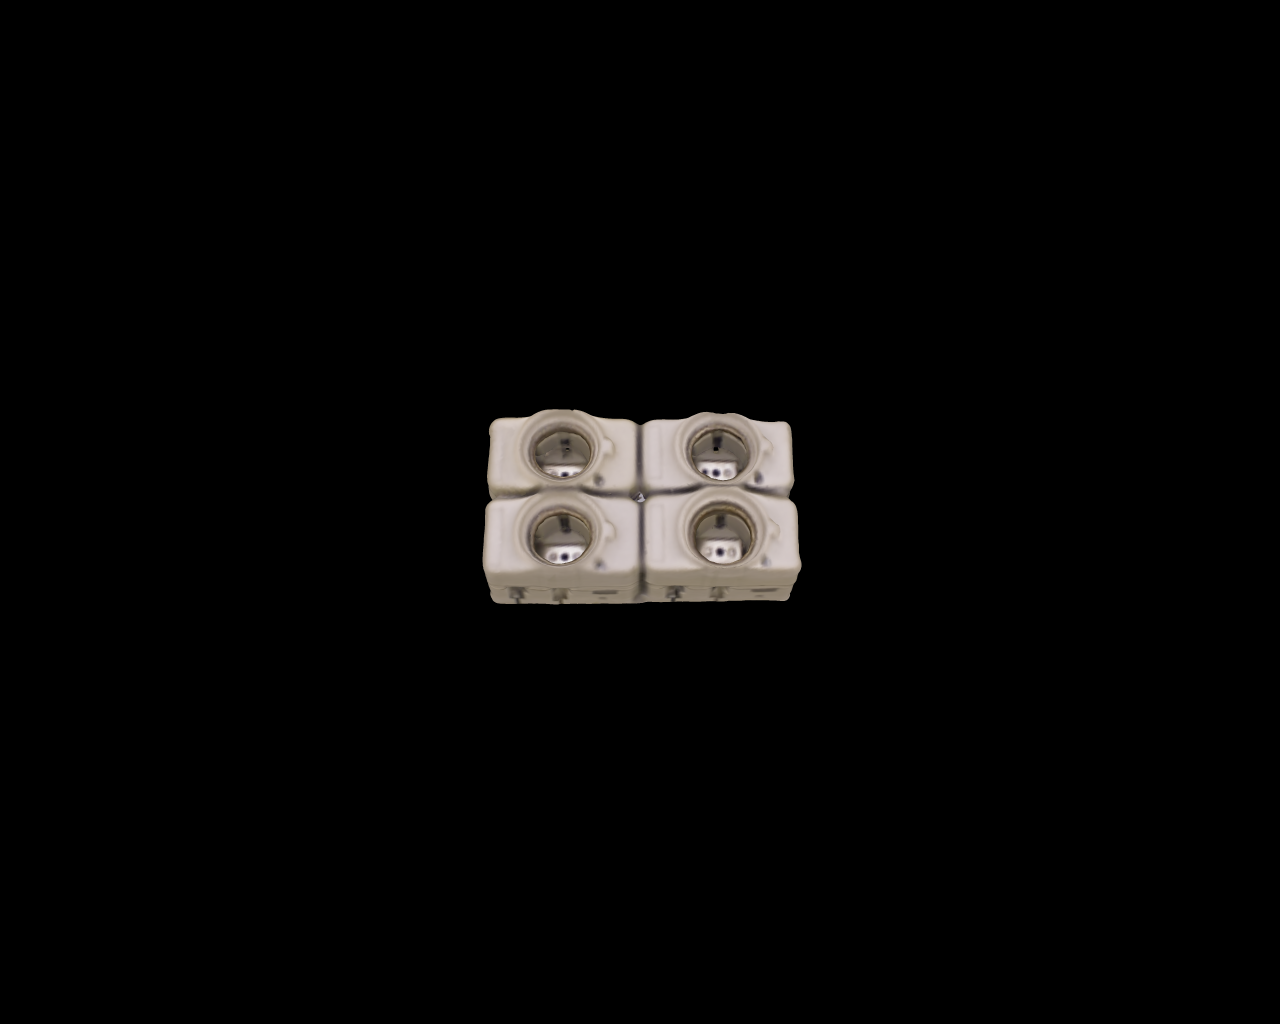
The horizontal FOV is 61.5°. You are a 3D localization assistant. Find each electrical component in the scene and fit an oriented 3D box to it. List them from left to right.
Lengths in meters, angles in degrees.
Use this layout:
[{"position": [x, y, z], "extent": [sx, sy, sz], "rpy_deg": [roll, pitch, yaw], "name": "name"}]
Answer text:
[{"position": [0.001, -0.003, 0.650], "extent": [0.186, 0.105, 0.060], "rpy_deg": [0, -25, 0], "name": "electrical component"}]
